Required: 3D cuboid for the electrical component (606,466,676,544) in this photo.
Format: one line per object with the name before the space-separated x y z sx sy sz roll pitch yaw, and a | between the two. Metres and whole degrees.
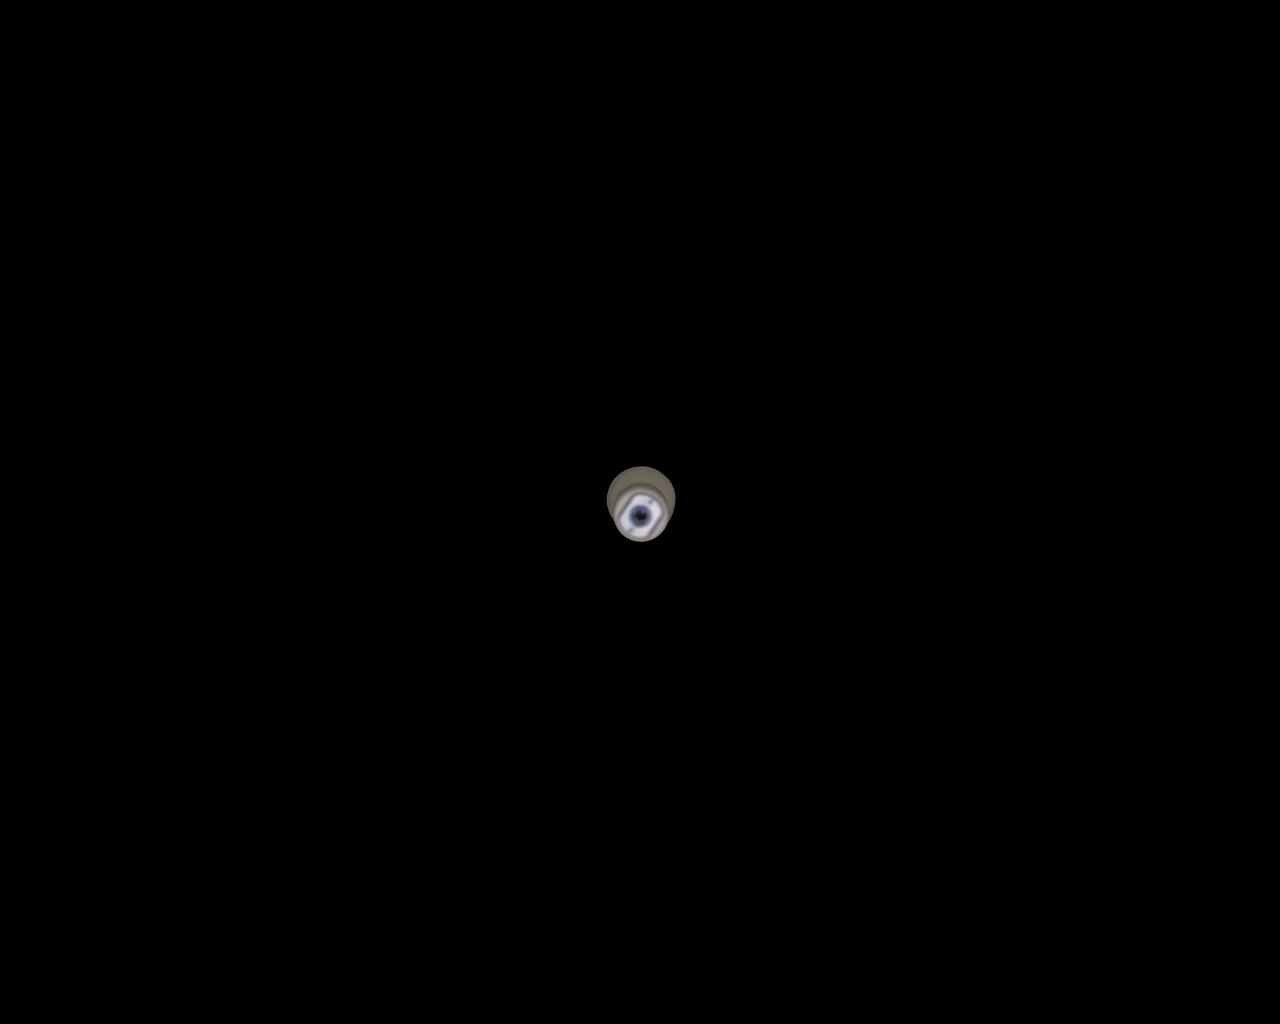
electrical component | 0.001 -0.003 0.650 0.044 0.044 0.065 0 9 0
